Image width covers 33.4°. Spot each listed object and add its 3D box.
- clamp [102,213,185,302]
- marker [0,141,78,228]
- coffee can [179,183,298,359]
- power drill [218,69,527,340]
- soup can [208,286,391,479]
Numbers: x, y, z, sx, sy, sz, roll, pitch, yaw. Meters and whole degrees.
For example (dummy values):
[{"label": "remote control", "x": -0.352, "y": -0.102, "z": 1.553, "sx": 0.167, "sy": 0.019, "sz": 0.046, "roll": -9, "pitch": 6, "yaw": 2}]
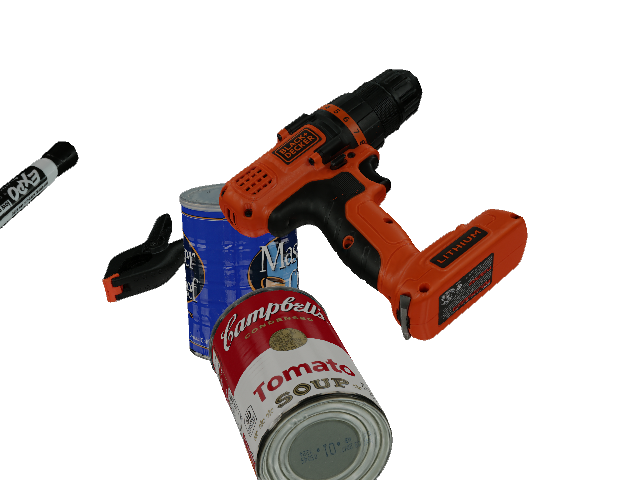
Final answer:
[{"label": "clamp", "x": -0.172, "y": 0.017, "z": 1.199, "sx": 0.120, "sy": 0.039, "sz": 0.171, "roll": -3, "pitch": 29, "yaw": 30}, {"label": "marker", "x": -0.184, "y": -0.030, "z": 0.654, "sx": 0.020, "sy": 0.020, "sz": 0.121, "roll": 0, "pitch": 30, "yaw": 22}, {"label": "coffee can", "x": -0.070, "y": 0.026, "z": 0.947, "sx": 0.103, "sy": 0.140, "sz": 0.103, "roll": -2, "pitch": 13, "yaw": 0}, {"label": "power drill", "x": 0.050, "y": -0.031, "z": 0.745, "sx": 0.184, "sy": 0.057, "sz": 0.188, "roll": -39, "pitch": 56, "yaw": -19}, {"label": "soup can", "x": -0.013, "y": 0.077, "z": 0.533, "sx": 0.068, "sy": 0.068, "sz": 0.102, "roll": 0, "pitch": 27, "yaw": -19}]
